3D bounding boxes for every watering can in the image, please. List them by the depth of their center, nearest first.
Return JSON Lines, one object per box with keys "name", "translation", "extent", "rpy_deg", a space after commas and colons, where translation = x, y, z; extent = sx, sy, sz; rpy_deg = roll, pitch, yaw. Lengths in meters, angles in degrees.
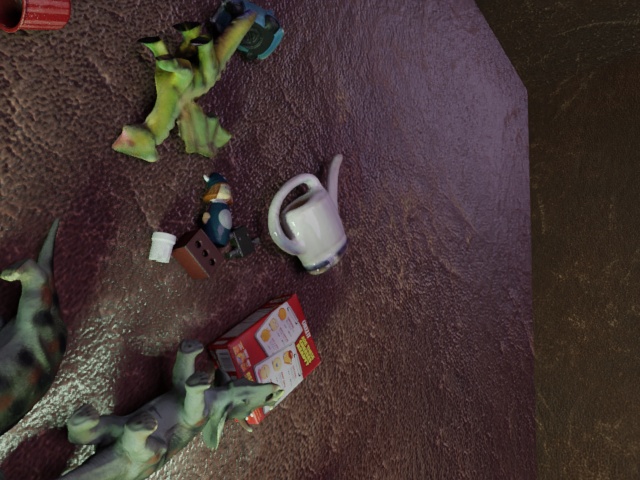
{"name": "watering can", "translation": [0.004, -0.061, 1.211], "extent": [0.354, 0.103, 0.222], "rpy_deg": [-43, 114, -48]}

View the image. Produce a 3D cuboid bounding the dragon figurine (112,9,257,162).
{"name": "dragon figurine", "translation": [-0.229, -0.281, 0.992], "extent": [0.418, 0.123, 0.237], "rpy_deg": [-43, 140, -41]}
